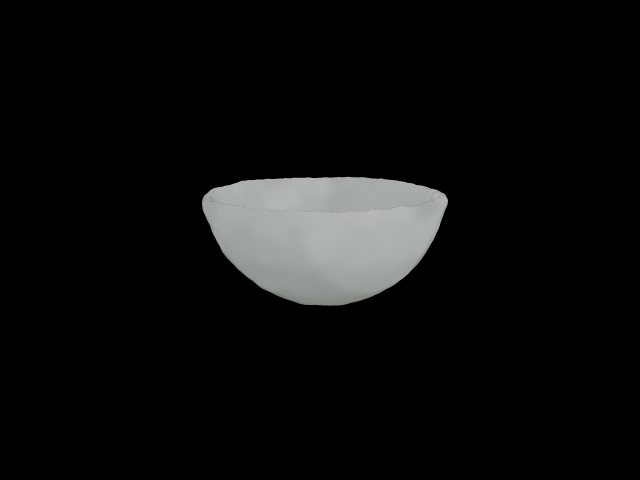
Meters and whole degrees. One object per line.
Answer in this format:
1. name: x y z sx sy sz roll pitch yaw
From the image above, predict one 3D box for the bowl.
1. bowl: 0.004 0.001 0.400 0.167 0.075 0.167 0 13 0
